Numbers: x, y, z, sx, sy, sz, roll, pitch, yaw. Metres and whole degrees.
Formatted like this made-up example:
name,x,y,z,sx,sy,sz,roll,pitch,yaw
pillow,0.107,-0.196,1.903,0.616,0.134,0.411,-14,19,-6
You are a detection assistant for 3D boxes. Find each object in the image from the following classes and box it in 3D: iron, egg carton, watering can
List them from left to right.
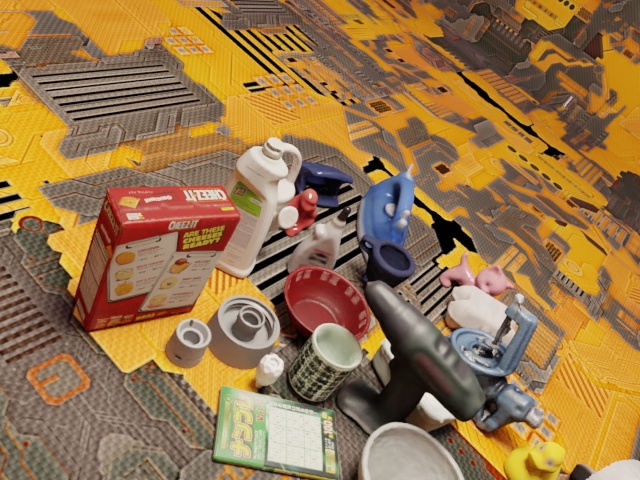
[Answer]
name,x,y,z,sx,sy,sz,roll,pitch,yaw
watering can,-0.090,-0.087,1.018,0.172,0.194,0.101,46,38,17
iron,0.158,-0.052,1.208,0.119,0.141,0.258,25,37,-11
egg carton,0.324,0.160,1.151,0.150,0.069,0.107,31,36,-2

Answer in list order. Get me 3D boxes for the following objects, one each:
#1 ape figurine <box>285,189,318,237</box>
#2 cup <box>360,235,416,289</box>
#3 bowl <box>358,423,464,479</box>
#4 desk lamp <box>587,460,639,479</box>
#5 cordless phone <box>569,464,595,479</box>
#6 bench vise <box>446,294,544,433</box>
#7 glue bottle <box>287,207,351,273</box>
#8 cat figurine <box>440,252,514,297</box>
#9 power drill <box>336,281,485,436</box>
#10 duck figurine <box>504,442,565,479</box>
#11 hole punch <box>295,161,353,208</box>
name,x,y,z,sx,sy,sz,roll,pitch,yaw
ape figurine,-0.036,-0.061,1.116,0.078,0.092,0.076,10,42,-28
cup,0.110,0.053,1.092,0.117,0.095,0.092,39,37,8
bowl,0.115,0.343,0.781,0.168,0.074,0.167,20,38,-17
desk lamp,0.404,0.436,0.774,0.118,0.213,0.203,14,40,-23
cordless phone,0.503,0.401,0.912,0.147,0.185,0.094,41,37,11
bench vise,0.315,0.204,0.968,0.207,0.219,0.122,41,37,11
glue bottle,0.009,0.004,1.007,0.078,0.173,0.037,16,39,-22
cat figurine,0.338,0.081,1.211,0.127,0.117,0.067,45,38,16
power drill,0.114,0.194,0.838,0.229,0.208,0.076,39,37,8
duck figurine,0.364,0.363,0.936,0.105,0.086,0.077,7,43,-31
hole punch,0.002,-0.135,1.230,0.109,0.091,0.101,7,44,-31
